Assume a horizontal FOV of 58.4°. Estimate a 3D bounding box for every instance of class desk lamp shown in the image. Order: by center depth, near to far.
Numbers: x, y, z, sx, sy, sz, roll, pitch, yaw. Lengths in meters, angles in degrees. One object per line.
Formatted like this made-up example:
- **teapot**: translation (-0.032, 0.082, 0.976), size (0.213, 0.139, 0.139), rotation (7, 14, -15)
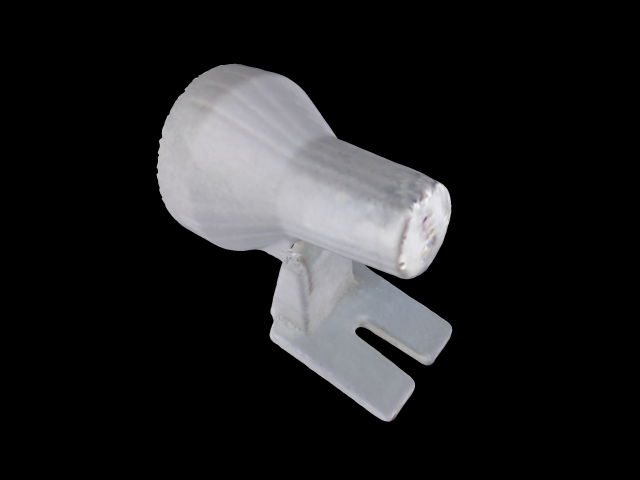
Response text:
- **desk lamp**: translation (0.004, 0.001, 0.400), size (0.202, 0.214, 0.118), rotation (32, 64, 18)
